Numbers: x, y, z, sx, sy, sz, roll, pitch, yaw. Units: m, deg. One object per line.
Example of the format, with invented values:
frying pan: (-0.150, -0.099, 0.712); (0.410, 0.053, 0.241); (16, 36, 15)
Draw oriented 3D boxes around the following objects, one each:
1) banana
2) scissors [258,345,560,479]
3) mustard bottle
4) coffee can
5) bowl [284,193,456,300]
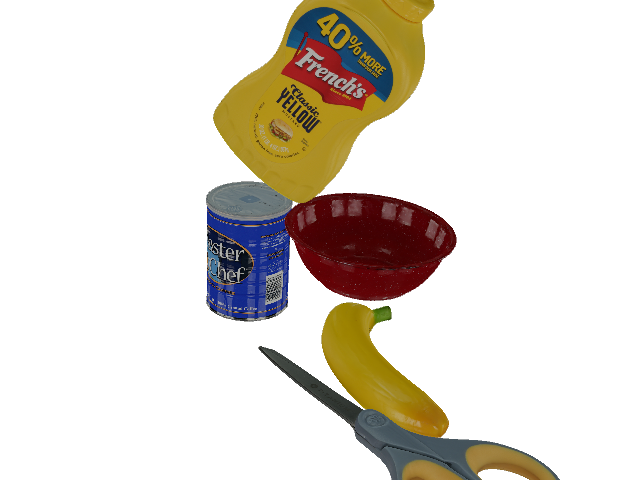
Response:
banana: (0.039, 0.088, 0.799); (0.069, 0.037, 0.198); (-6, 23, -7)
scissors: (0.049, 0.101, 0.567); (0.096, 0.016, 0.202); (-6, 28, -26)
mustard bottle: (0.014, -0.118, 0.726); (0.192, 0.096, 0.058); (-46, -1, 32)
coffee can: (-0.087, 0.012, 1.293); (0.103, 0.140, 0.103); (2, 26, -1)
bowl: (0.045, 0.012, 1.006); (0.162, 0.055, 0.162); (4, 25, -2)
